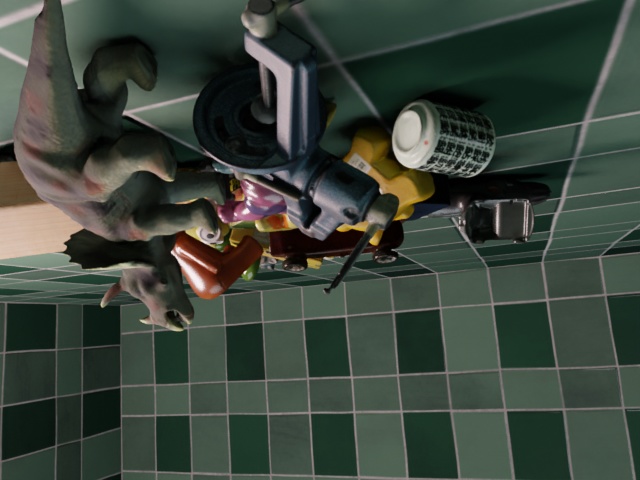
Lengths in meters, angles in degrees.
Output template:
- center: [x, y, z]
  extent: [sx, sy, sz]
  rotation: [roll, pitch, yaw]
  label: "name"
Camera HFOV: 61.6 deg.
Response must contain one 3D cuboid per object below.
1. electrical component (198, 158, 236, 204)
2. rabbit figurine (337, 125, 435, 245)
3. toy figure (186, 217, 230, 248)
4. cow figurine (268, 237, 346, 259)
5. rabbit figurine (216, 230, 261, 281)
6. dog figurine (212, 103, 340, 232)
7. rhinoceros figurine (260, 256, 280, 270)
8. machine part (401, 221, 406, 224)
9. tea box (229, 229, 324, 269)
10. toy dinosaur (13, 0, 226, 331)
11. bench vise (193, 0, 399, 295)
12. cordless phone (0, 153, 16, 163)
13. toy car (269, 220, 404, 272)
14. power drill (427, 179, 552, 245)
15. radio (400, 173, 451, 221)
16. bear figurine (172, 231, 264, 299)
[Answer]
- center: [-0.146, -0.083, 0.764]
  extent: [0.021, 0.063, 0.094]
  rotation: [-7, 177, 13]
  label: "electrical component"
- center: [0.091, -0.069, 0.738]
  extent: [0.122, 0.162, 0.173]
  rotation: [34, -148, 10]
  label: "rabbit figurine"
- center: [-0.249, -0.037, 0.964]
  extent: [0.180, 0.089, 0.082]
  rotation: [4, 174, 4]
  label: "toy figure"
- center: [-0.001, -0.001, 0.891]
  extent: [0.167, 0.068, 0.098]
  rotation: [3, 175, -8]
  label: "cow figurine"
- center: [-0.173, -0.002, 1.061]
  extent: [0.170, 0.159, 0.121]
  rotation: [-23, 155, 16]
  label: "rabbit figurine"
- center: [-0.032, -0.087, 0.679]
  extent: [0.191, 0.108, 0.219]
  rotation: [10, 161, -39]
  label: "dog figurine"
- center: [-0.111, 0.012, 1.214]
  extent: [0.190, 0.112, 0.073]
  rotation: [-7, 176, -31]
  label: "rhinoceros figurine"
- center: [0.087, -0.057, 1.055]
  extent: [0.179, 0.056, 0.179]
  rotation: [-2, 170, -1]
  label: "machine part"
- center: [-0.068, -0.017, 0.972]
  extent: [0.170, 0.098, 0.068]
  rotation: [16, 168, -2]
  label: "tea box"
- center: [-0.215, -0.063, 0.528]
  extent: [0.192, 0.131, 0.404]
  rotation: [-15, 140, 5]
  label: "toy dinosaur"
- center: [-0.025, -0.094, 0.466]
  extent: [0.129, 0.224, 0.240]
  rotation: [-42, 162, -19]
  label: "bench vise"
- center: [-0.380, -0.069, 0.765]
  extent: [0.147, 0.089, 0.184]
  rotation: [-3, 151, -3]
  label: "cordless phone"
- center: [0.025, -0.001, 0.813]
  extent: [0.202, 0.089, 0.053]
  rotation: [-7, 161, 0]
  label: "toy car"
- center: [0.301, -0.061, 0.917]
  extent: [0.232, 0.085, 0.207]
  rotation: [-2, -157, 7]
  label: "power drill"
- center: [0.085, -0.078, 0.885]
  extent: [0.230, 0.073, 0.131]
  rotation: [1, 170, -17]
  label: "radio"
- center: [-0.211, -0.002, 0.870]
  extent: [0.132, 0.195, 0.120]
  rotation: [-48, -169, -32]
  label: "bear figurine"
